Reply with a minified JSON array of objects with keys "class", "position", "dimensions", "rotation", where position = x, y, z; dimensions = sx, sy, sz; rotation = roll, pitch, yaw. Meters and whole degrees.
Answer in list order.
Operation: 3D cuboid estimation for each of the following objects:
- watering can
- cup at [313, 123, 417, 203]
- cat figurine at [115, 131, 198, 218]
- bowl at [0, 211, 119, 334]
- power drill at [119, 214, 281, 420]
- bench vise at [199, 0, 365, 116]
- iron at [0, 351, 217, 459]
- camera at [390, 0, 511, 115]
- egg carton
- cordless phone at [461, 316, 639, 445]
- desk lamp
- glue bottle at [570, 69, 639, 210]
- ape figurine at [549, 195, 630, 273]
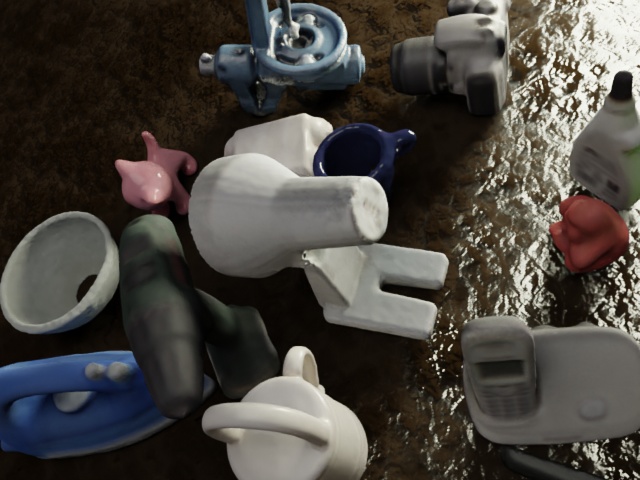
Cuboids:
[{"class":"watering can","position":[-0.029,0.179,0.496],"dimensions":[0.101,0.194,0.172],"rotation":[-23,58,9]},{"class":"cup","position":[0.060,-0.077,0.653],"dimensions":[0.117,0.095,0.091],"rotation":[-24,58,8]},{"class":"cat figurine","position":[-0.218,-0.083,0.748],"dimensions":[0.067,0.118,0.127],"rotation":[-13,60,14]},{"class":"bowl","position":[-0.321,0.051,0.744],"dimensions":[0.167,0.075,0.167],"rotation":[-9,62,17]},{"class":"power drill","position":[-0.120,0.088,0.569],"dimensions":[0.075,0.209,0.229],"rotation":[-33,57,3]},{"class":"bench vise","position":[-0.065,-0.247,0.713],"dimensions":[0.207,0.220,0.121],"rotation":[-24,58,8]},{"class":"iron","position":[-0.260,0.161,0.624],"dimensions":[0.258,0.142,0.118],"rotation":[-13,60,14]},{"class":"camera","position":[0.157,-0.233,0.692],"dimensions":[0.136,0.101,0.143],"rotation":[1,65,21]},{"class":"egg carton","position":[-0.051,-0.095,0.719],"dimensions":[0.150,0.070,0.107],"rotation":[-12,61,15]},{"class":"cordless phone","position":[0.185,0.104,0.458],"dimensions":[0.147,0.185,0.094],"rotation":[-12,61,15]},{"class":"desk lamp","position":[0.005,0.002,0.562],"dimensions":[0.202,0.214,0.118],"rotation":[7,67,24]},{"class":"glue bottle","position":[0.275,-0.096,0.534],"dimensions":[0.037,0.173,0.078],"rotation":[-40,57,-2]},{"class":"ape figurine","position":[0.255,-0.012,0.546],"dimensions":[0.076,0.092,0.078],"rotation":[14,70,26]}]
